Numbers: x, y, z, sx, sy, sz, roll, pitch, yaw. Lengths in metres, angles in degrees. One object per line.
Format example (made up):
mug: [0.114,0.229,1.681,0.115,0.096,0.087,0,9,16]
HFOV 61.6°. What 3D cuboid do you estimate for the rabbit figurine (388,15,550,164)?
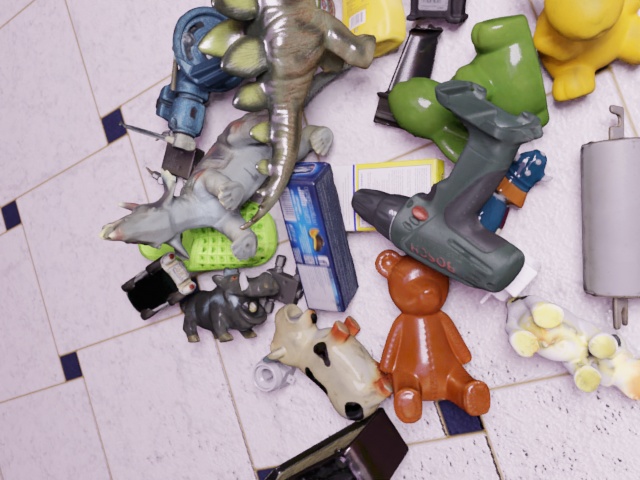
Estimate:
rabbit figurine: [0.172,-0.164,0.641,0.170,0.121,0.159,-15,105,20]

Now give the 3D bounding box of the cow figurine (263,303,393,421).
cow figurine: [0.007,0.168,0.758,0.127,0.085,0.195,-46,75,15]

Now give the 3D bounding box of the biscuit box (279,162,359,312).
biscuit box: [-0.001,-0.002,0.713,0.059,0.063,0.202,2,122,27]

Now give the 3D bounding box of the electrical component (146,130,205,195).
electrical component: [-0.235,-0.129,0.873,0.078,0.045,0.102,30,105,23]

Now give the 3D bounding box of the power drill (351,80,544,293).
power drill: [0.133,-0.063,0.590,0.232,0.086,0.207,40,128,33]

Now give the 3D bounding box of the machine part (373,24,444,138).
machine part: [0.119,-0.211,0.702,0.084,0.039,0.138,26,106,27]

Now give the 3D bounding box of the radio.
radio: [0.001,0.330,0.741,0.229,0.131,0.073,-39,79,23]

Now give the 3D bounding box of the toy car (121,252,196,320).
toy car: [-0.258,0.074,0.858,0.202,0.056,0.073,-27,98,47]

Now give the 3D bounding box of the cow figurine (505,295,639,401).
cow figurine: [0.295,0.121,0.617,0.167,0.098,0.068,29,102,1]

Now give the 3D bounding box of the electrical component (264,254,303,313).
electrical component: [-0.055,0.072,0.812,0.063,0.021,0.094,21,102,23]

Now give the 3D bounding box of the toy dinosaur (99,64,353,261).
toy dinosaur: [-0.116,-0.108,0.760,0.192,0.131,0.405,22,64,43]

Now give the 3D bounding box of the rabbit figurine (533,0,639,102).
rabbit figurine: [0.274,-0.239,0.550,0.122,0.173,0.162,-20,89,29]

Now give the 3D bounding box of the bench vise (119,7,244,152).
bench vise: [-0.160,-0.239,0.764,0.241,0.128,0.223,2,69,54]

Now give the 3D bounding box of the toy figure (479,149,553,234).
toy figure: [0.211,-0.049,0.656,0.154,0.064,0.058,-49,35,15]

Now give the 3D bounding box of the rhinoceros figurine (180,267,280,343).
rhinoceros figurine: [-0.135,0.098,0.815,0.190,0.073,0.112,-20,73,40]

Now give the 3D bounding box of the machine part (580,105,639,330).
machine part: [0.330,-0.024,0.590,0.079,0.079,0.243,-2,92,26]

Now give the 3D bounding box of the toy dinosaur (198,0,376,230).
toy dinosaur: [-0.042,-0.248,0.641,0.105,0.198,0.471,168,99,-64]

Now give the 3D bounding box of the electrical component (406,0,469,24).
electrical component: [0.149,-0.328,0.653,0.075,0.048,0.119,17,125,23]

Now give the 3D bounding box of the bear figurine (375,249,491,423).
bear figurine: [0.135,0.107,0.670,0.120,0.132,0.195,-3,97,-2]
